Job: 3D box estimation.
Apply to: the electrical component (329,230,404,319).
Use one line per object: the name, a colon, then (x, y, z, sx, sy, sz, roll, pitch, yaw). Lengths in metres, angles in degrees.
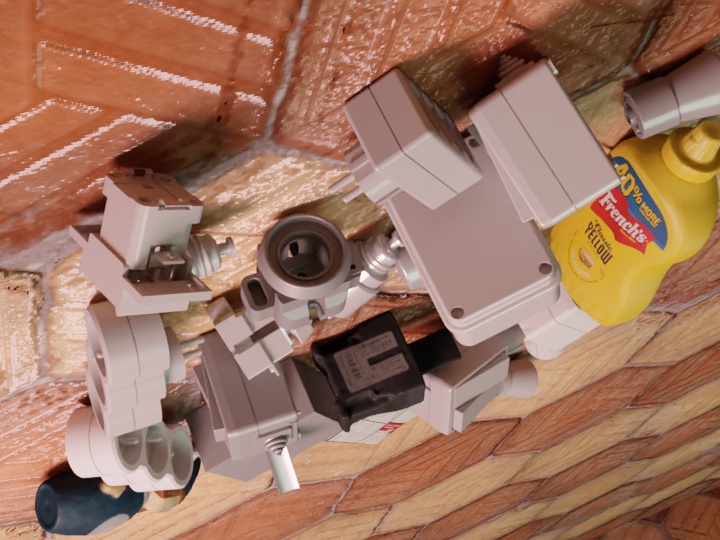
electrical component: (0.000, 0.000, 0.739, 0.078, 0.040, 0.040, -39, 153, 27)

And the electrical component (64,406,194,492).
electrical component: (-0.190, 0.139, 0.828, 0.074, 0.052, 0.138, -7, 160, 14)

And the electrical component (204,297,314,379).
electrical component: (-0.066, 0.039, 0.738, 0.055, 0.066, 0.048, -32, -168, -5)

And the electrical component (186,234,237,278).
electrical component: (-0.110, -0.003, 0.623, 0.078, 0.040, 0.040, -18, 155, -17)

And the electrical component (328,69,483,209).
electrical component: (0.016, -0.063, 0.617, 0.076, 0.047, 0.083, -33, 156, 16)

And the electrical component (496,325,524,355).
electrical component: (0.125, 0.067, 1.007, 0.046, 0.040, 0.040, -21, 157, -25)

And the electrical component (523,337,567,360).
electrical component: (0.176, 0.054, 1.024, 0.043, 0.043, 0.081, -26, 156, 1)

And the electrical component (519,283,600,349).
electrical component: (0.173, 0.026, 0.940, 0.061, 0.061, 0.096, -35, 155, 21)

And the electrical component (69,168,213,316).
electrical component: (-0.112, -0.016, 0.556, 0.042, 0.081, 0.063, -5, 121, -42)

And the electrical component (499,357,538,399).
electrical component: (0.149, 0.115, 1.130, 0.065, 0.044, 0.044, 1, 145, -38)

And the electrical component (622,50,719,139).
electrical component: (0.208, -0.113, 0.714, 0.065, 0.044, 0.044, -22, 157, 3)

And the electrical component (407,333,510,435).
electrical component: (0.083, 0.098, 0.947, 0.096, 0.061, 0.061, -32, 139, -33)

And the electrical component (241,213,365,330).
electrical component: (-0.036, -0.001, 0.682, 0.078, 0.058, 0.057, -19, 159, -15)

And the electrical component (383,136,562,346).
electrical component: (0.070, -0.019, 0.680, 0.078, 0.113, 0.057, -27, 159, 3)

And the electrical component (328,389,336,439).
electrical component: (-0.023, 0.123, 0.970, 0.062, 0.043, 0.043, -34, 155, 15)

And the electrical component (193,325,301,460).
electrical component: (-0.082, 0.094, 0.782, 0.061, 0.096, 0.061, -17, 155, -11)

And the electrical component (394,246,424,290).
electrical component: (0.056, -0.017, 0.760, 0.078, 0.040, 0.040, -26, 157, 0)

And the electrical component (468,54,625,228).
electrical component: (0.100, -0.078, 0.621, 0.061, 0.096, 0.061, -33, -175, 14)

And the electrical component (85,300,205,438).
electrical component: (-0.138, 0.060, 0.710, 0.074, 0.052, 0.138, -16, 155, -22)
